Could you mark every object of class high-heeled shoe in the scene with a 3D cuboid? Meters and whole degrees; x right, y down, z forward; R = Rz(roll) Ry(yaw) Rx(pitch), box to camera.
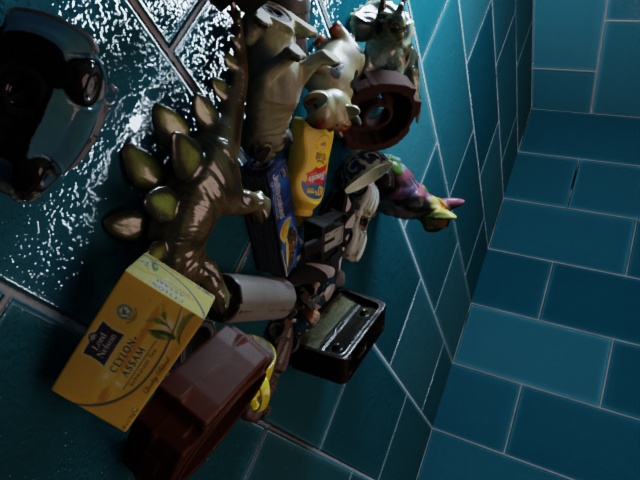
[{"bbox_3d":[0.003,-0.009,1.050,0.249,0.086,0.145,-31,125,-60],"label":"high-heeled shoe"}]

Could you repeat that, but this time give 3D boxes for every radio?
[{"bbox_3d":[0.046,0.201,1.161,0.229,0.131,0.073,-43,140,-48],"label":"radio"}]

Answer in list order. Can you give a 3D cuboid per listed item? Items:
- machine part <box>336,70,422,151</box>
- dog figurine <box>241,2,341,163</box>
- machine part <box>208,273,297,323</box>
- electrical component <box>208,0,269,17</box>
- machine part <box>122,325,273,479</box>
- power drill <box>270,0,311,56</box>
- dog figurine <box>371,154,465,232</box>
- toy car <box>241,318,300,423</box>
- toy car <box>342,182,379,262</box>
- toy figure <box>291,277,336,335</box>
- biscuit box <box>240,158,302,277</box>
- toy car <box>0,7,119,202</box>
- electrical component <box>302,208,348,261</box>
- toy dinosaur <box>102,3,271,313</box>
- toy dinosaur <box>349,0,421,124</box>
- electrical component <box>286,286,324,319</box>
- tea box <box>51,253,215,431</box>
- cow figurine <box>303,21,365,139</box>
[{"bbox_3d":[0.108,-0.251,1.052,0.179,0.179,0.056,55,12,-56],"label":"machine part"},{"bbox_3d":[-0.086,-0.229,0.783,0.121,0.172,0.190,0,141,-42],"label":"dog figurine"},{"bbox_3d":[-0.111,0.094,0.871,0.243,0.079,0.079,9,93,-63],"label":"machine part"},{"bbox_3d":[-0.092,-0.346,0.653,0.058,0.134,0.115,26,35,-60],"label":"electrical component"},{"bbox_3d":[-0.162,0.230,0.735,0.201,0.087,0.200,-44,166,-50],"label":"machine part"},{"bbox_3d":[-0.017,-0.405,0.846,0.207,0.086,0.231,-44,137,-36],"label":"power drill"},{"bbox_3d":[0.231,-0.109,1.292,0.108,0.219,0.191,-52,145,-46],"label":"dog figurine"},{"bbox_3d":[-0.091,0.243,1.005,0.202,0.053,0.089,-64,148,-23],"label":"toy car"},{"bbox_3d":[0.089,-0.049,1.219,0.073,0.056,0.201,39,67,-61],"label":"toy car"},{"bbox_3d":[-0.014,0.124,1.098,0.064,0.058,0.154,36,70,-37],"label":"toy figure"},{"bbox_3d":[-0.081,-0.038,0.888,0.059,0.063,0.202,-51,143,-44],"label":"biscuit box"},{"bbox_3d":[-0.247,-0.115,0.493,0.103,0.109,0.161,-6,116,-80],"label":"toy car"},{"bbox_3d":[-0.002,-0.003,0.966,0.119,0.048,0.074,-30,131,-38],"label":"electrical component"},{"bbox_3d":[-0.154,-0.071,0.691,0.198,0.105,0.471,38,63,-57],"label":"toy dinosaur"},{"bbox_3d":[0.161,-0.384,1.158,0.404,0.131,0.192,3,99,-69],"label":"toy dinosaur"},{"bbox_3d":[-0.038,0.118,1.010,0.045,0.102,0.078,41,70,-10],"label":"electrical component"},{"bbox_3d":[-0.203,0.112,0.591,0.169,0.098,0.068,-55,-171,15],"label":"tea box"},{"bbox_3d":[0.023,-0.260,0.906,0.127,0.085,0.195,36,56,-21],"label":"cow figurine"}]
